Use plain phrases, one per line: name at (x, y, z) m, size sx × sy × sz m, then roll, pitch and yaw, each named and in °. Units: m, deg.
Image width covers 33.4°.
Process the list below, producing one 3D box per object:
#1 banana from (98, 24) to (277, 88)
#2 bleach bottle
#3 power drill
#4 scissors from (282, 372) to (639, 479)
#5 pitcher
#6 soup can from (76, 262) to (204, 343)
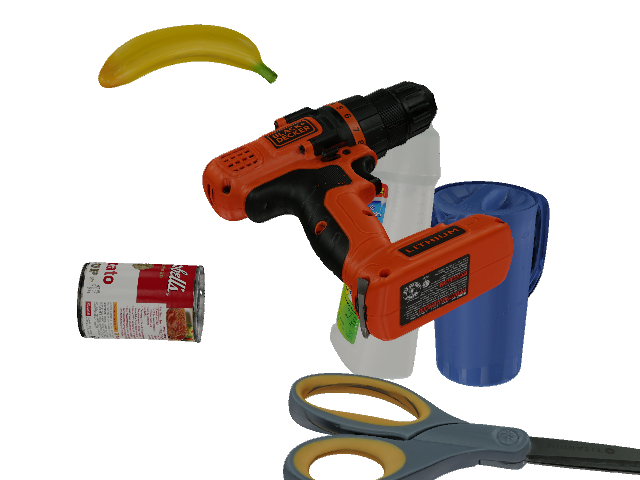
banana at (-0.138, -0.188, 1.080) m, size 0.197 × 0.070 × 0.037 m, roll -9°, pitch -39°, yaw -31°
bleach bottle at (0.063, -0.008, 0.952) m, size 0.068 × 0.251 × 0.103 m, roll 3°, pitch 19°, yaw -15°
power drill at (0.039, -0.029, 0.703) m, size 0.184 × 0.057 × 0.188 m, roll -27°, pitch 45°, yaw -19°
scissors at (0.071, 0.102, 0.479) m, size 0.202 × 0.016 × 0.096 m, roll 13°, pitch 32°, yaw 22°
pitcher at (0.209, 0.052, 1.336) m, size 0.149 × 0.243 × 0.145 m, roll 2°, pitch 21°, yaw 10°
soup can at (-0.154, 0.054, 0.929) m, size 0.102 × 0.068 × 0.068 m, roll 2°, pitch 0°, yaw 0°
